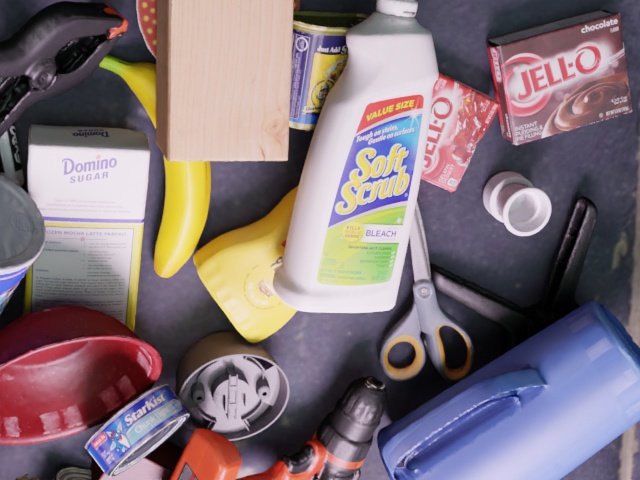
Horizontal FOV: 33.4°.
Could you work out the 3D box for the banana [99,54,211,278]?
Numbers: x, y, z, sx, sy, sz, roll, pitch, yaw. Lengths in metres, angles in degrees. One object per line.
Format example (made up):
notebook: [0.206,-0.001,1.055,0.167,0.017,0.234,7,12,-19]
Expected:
banana: [-0.123,-0.063,0.878,0.070,0.037,0.198,-4,111,19]

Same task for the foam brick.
foam brick: [-0.161,0.208,0.962,0.078,0.051,0.053,33,101,-22]

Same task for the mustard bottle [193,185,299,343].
mustard bottle: [-0.006,0.001,0.916,0.191,0.058,0.096,-33,116,0]

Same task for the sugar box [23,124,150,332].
sugar box: [-0.191,-0.005,0.863,0.093,0.048,0.176,2,118,-15]

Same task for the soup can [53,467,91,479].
soup can: [-0.228,0.264,0.959,0.068,0.068,0.102,23,103,-20]

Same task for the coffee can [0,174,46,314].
coffee can: [-0.283,0.025,0.808,0.102,0.103,0.140,25,127,-21]

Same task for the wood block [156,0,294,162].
wood block: [-0.072,-0.167,0.786,0.090,0.090,0.206,-1,104,-15]

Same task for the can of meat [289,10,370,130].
can of meat: [0.011,-0.136,0.856,0.101,0.058,0.084,-6,116,-34]

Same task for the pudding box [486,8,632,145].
pudding box: [0.206,-0.142,0.921,0.113,0.039,0.090,-17,113,-7]

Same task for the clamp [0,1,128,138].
clamp: [-0.221,-0.122,0.803,0.171,0.039,0.120,-30,160,-31]

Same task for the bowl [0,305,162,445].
bowl: [-0.210,0.099,0.846,0.162,0.055,0.162,-18,151,-11]

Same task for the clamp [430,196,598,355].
clamp: [0.215,0.068,1.004,0.164,0.036,0.210,-30,113,5]

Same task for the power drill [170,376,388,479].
power drill: [-0.036,0.200,0.945,0.187,0.057,0.185,5,119,-42]

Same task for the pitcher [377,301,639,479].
pitcher: [0.176,0.160,0.952,0.243,0.149,0.145,-38,96,14]

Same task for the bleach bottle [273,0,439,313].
bleach bottle: [0.031,-0.070,0.827,0.102,0.068,0.251,2,110,-23]

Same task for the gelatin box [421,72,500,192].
gelatin box: [0.101,-0.095,0.919,0.073,0.030,0.089,22,104,-20]

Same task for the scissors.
scissors: [0.078,0.055,0.963,0.096,0.016,0.201,-21,119,12]

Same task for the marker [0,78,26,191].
marker: [-0.249,-0.074,0.850,0.020,0.020,0.121,-9,112,-10]

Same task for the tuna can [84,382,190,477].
tuna can: [-0.151,0.158,0.886,0.086,0.086,0.034,-40,80,4]
